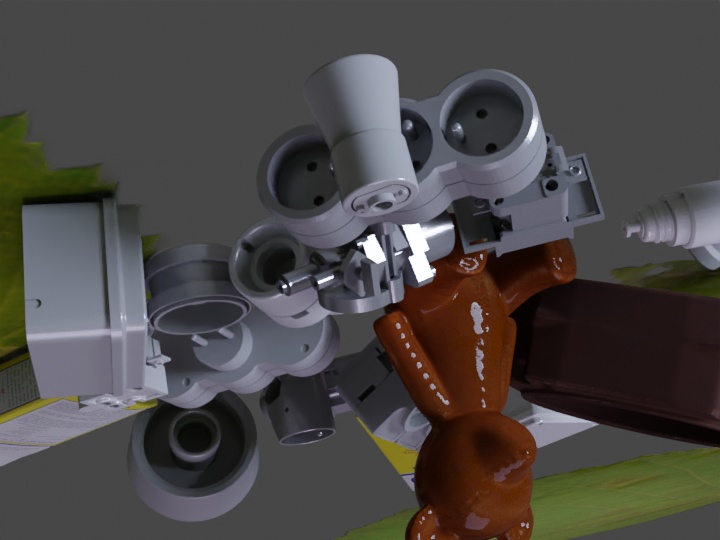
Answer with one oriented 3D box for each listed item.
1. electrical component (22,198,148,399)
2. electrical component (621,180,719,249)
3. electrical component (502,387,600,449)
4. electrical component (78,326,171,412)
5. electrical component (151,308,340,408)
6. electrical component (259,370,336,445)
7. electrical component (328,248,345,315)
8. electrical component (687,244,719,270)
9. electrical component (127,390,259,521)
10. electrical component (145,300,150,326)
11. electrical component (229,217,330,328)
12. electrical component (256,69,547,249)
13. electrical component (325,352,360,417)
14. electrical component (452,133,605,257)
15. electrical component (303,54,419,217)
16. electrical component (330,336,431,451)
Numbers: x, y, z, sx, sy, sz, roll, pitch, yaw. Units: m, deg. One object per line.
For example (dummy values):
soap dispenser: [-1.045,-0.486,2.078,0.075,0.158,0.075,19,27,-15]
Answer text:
electrical component: [-0.146,0.018,0.577,0.057,0.078,0.113,-3,158,-14]
electrical component: [0.207,-0.033,0.688,0.078,0.040,0.040,-10,159,-4]
electrical component: [0.173,0.144,1.101,0.109,0.056,0.109,6,153,-39]
electrical component: [-0.157,0.057,0.700,0.066,0.055,0.048,-18,158,15]
electrical component: [-0.089,0.051,0.727,0.138,0.052,0.073,-17,159,12]
electrical component: [-0.054,0.097,0.828,0.043,0.077,0.079,-2,157,-26]
electrical component: [0.000,0.000,0.657,0.062,0.043,0.043,-21,158,17]
electrical component: [0.248,-0.028,0.727,0.040,0.040,0.046,9,145,-43]
electrical component: [-0.133,0.140,0.862,0.108,0.108,0.060,-7,152,-13]
electrical component: [-0.160,0.033,0.656,0.062,0.048,0.048,-14,160,-14]
electrical component: [-0.043,0.001,0.622,0.055,0.055,0.047,-19,154,17]
electrical component: [0.025,-0.047,0.537,0.138,0.052,0.073,-16,159,11]
electrical component: [-0.023,0.097,0.898,0.064,0.042,0.081,-15,160,-2]
electrical component: [0.092,-0.043,0.601,0.081,0.042,0.063,-15,155,5]
electrical component: [0.003,-0.057,0.480,0.044,0.065,0.044,-12,159,-5]
electrical component: [0.054,0.094,0.852,0.089,0.061,0.150,-45,153,5]
